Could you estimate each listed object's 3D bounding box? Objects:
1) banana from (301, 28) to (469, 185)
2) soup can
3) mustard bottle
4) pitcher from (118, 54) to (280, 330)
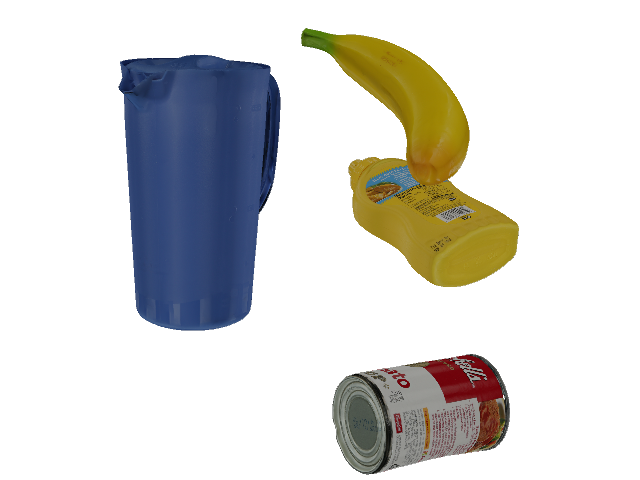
[{"bbox_3d":[0.050,-0.084,0.656,0.069,0.037,0.198,-10,34,-18],"label":"banana"},{"bbox_3d":[0.067,0.117,0.724,0.102,0.068,0.069,-5,2,-31],"label":"soup can"},{"bbox_3d":[0.085,-0.029,0.976,0.096,0.058,0.192,-21,38,-25],"label":"mustard bottle"},{"bbox_3d":[-0.108,-0.048,0.984,0.149,0.243,0.145,0,14,-7],"label":"pitcher"}]
